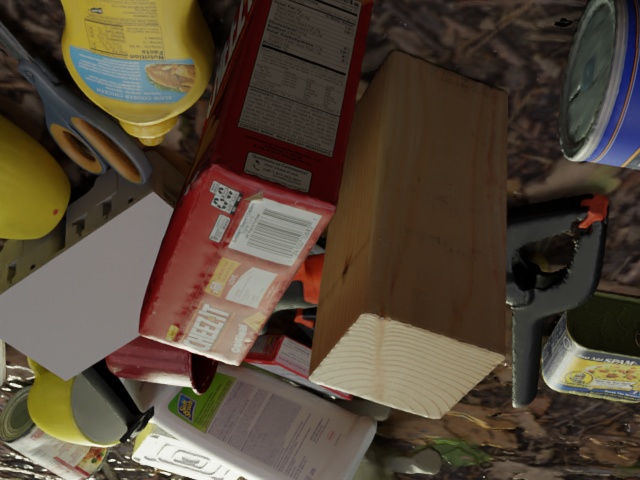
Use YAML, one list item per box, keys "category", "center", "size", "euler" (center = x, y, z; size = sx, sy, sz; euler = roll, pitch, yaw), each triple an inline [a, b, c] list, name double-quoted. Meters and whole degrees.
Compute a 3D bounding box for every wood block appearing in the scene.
- category: "wood block"
  center: [0.059, -0.007, 0.674]
  size: [0.090, 0.206, 0.091]
  euler: [18, 142, -13]

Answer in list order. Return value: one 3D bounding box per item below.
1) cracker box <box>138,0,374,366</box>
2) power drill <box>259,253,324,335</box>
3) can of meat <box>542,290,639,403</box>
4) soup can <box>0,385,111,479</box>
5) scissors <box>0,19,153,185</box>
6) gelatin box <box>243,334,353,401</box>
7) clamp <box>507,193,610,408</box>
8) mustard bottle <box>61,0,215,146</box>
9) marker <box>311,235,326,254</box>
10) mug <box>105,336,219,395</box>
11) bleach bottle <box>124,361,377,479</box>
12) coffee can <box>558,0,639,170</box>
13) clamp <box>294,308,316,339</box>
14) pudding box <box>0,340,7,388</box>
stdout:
- category: "cracker box"
  center: [-0.034, -0.061, 0.614]
  size: [0.072, 0.213, 0.164]
  euler: [18, 141, -11]
- category: "power drill"
  center: [-0.008, 0.008, 0.777]
  size: [0.187, 0.057, 0.184]
  euler: [-11, 144, -11]
- category: "can of meat"
  center: [0.244, 0.092, 0.892]
  size: [0.102, 0.057, 0.084]
  euler: [9, 145, -1]
- category: "soup can"
  center: [-0.281, 0.206, 1.129]
  size: [0.069, 0.068, 0.102]
  euler: [-18, 135, 30]
- category: "scissors"
  center: [-0.198, -0.109, 0.741]
  size: [0.201, 0.016, 0.096]
  euler: [44, 154, -18]
- category: "gelatin box"
  center: [-0.017, 0.113, 0.968]
  size: [0.089, 0.030, 0.073]
  euler: [28, 165, -22]
- category: "clamp"
  center: [0.158, 0.042, 0.833]
  size: [0.164, 0.036, 0.210]
  euler: [42, 132, -7]
- category: "mustard bottle"
  center: [-0.115, -0.129, 0.669]
  size: [0.096, 0.058, 0.192]
  euler: [6, 143, 3]
- category: "marker"
  center: [-0.006, 0.001, 0.850]
  size: [0.020, 0.020, 0.121]
  euler: [-26, 131, 36]
- category: "mug"
  center: [-0.133, 0.084, 0.938]
  size: [0.081, 0.093, 0.117]
  euler: [5, 180, 11]
- category: "bleach bottle"
  center: [-0.080, 0.154, 0.987]
  size: [0.251, 0.102, 0.068]
  euler: [27, 159, 11]
- category: "coffee can"
  center: [0.223, -0.086, 0.625]
  size: [0.140, 0.102, 0.103]
  euler: [9, 143, -2]
- category: "clamp"
  center: [0.054, 0.095, 0.947]
  size: [0.171, 0.039, 0.120]
  euler: [20, 137, -6]
- category: "pudding box"
  center: [-0.342, 0.099, 1.004]
  size: [0.090, 0.039, 0.114]
  euler: [28, 144, 8]
